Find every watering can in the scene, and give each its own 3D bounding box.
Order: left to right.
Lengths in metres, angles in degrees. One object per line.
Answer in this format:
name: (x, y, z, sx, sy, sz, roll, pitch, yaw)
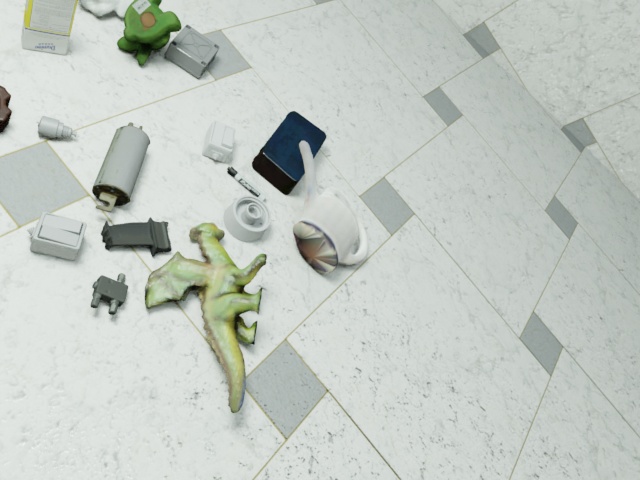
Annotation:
watering can: (0.004, -0.066, 1.308, 0.344, 0.103, 0.229, 55, 44, -15)

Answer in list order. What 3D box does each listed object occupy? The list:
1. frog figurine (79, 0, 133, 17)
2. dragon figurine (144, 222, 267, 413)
frog figurine: (-0.526, -0.621, 1.305, 0.158, 0.123, 0.138, 36, 81, -23)
dragon figurine: (-0.238, 0.127, 1.062, 0.242, 0.119, 0.420, 12, 53, -8)
